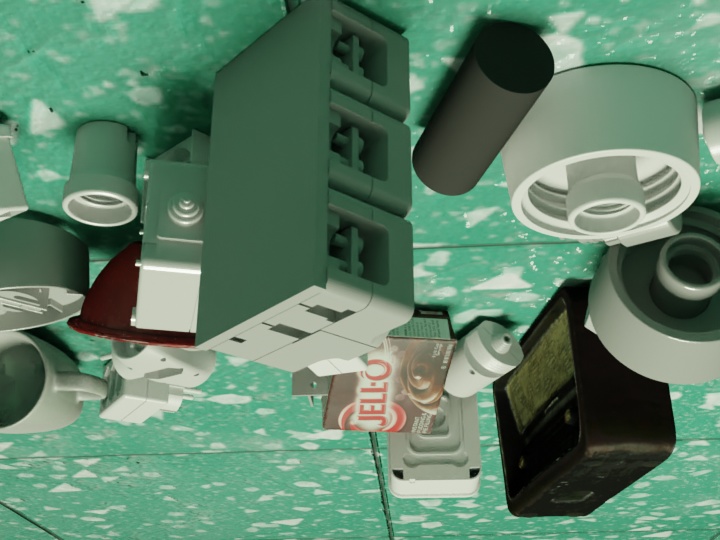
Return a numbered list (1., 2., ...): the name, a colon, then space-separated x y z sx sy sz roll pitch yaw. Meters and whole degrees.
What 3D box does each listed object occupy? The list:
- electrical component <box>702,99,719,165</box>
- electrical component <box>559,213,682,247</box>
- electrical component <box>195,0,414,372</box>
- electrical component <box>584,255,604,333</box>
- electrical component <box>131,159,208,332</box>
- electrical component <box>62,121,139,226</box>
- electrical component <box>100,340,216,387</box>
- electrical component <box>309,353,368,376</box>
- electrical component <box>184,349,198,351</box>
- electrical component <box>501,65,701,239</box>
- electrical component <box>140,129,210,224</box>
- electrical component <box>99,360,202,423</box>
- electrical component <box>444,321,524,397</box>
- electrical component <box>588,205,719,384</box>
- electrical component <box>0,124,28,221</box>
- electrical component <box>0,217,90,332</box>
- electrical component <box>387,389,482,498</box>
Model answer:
1. electrical component: 0.211 -0.077 0.554 0.065 0.044 0.044 -13 153 35
2. electrical component: 0.156 -0.033 0.647 0.078 0.040 0.040 -16 151 30
3. electrical component: -0.022 -0.038 0.502 0.062 0.150 0.089 20 148 -35
4. electrical component: 0.188 0.021 0.734 0.057 0.078 0.058 15 129 9
5. electrical component: -0.084 -0.013 0.557 0.061 0.061 0.096 5 154 -11
6. electrical component: -0.141 -0.053 0.590 0.040 0.046 0.040 -1 155 0
7. electrical component: -0.167 0.064 0.844 0.079 0.043 0.077 -15 152 26
8. electrical component: -0.038 0.038 0.766 0.077 0.065 0.047 -9 154 16
9. electrical component: -0.122 0.040 0.793 0.043 0.043 0.062 0 157 -2
10. electrical component: 0.130 -0.054 0.578 0.108 0.060 0.108 -1 155 0
11. electrical component: -0.086 -0.043 0.618 0.081 0.042 0.064 -22 147 39
12. electrical component: -0.174 0.101 0.918 0.077 0.047 0.066 13 152 -28
13. electrical component: 0.098 0.069 0.863 0.043 0.043 0.081 9 152 -21
14. electrical component: 0.201 0.009 0.667 0.108 0.108 0.060 -1 149 1
15. electrical component: -0.252 -0.039 0.558 0.109 0.056 0.109 -17 178 29
16. electrical component: -0.225 0.009 0.698 0.099 0.064 0.099 0 155 0
17. electrical component: 0.062 0.135 0.922 0.078 0.113 0.057 -1 152 1
